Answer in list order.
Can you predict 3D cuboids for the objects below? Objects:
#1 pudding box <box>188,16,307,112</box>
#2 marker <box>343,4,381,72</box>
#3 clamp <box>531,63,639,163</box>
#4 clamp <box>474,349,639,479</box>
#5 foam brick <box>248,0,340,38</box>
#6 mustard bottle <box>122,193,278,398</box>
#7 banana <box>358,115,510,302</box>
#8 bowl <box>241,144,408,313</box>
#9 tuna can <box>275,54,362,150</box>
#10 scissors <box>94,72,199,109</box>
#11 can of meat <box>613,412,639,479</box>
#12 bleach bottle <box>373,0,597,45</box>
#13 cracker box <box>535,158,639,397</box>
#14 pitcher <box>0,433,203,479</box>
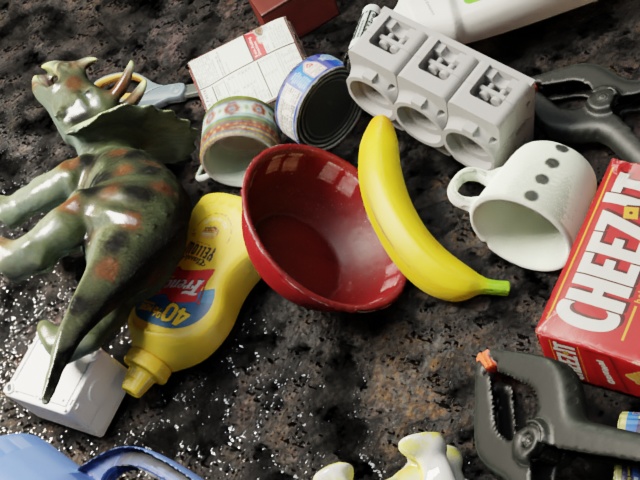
[{"bbox_3d":[-0.064,-0.157,1.048,0.113,0.039,0.090,-26,63,7],"label":"pudding box"},{"bbox_3d":[0.040,-0.185,0.979,0.020,0.020,0.121,-8,31,18],"label":"marker"},{"bbox_3d":[0.240,-0.100,0.886,0.172,0.039,0.120,8,56,35],"label":"clamp"},{"bbox_3d":[0.148,0.151,0.720,0.165,0.036,0.210,-56,28,12],"label":"clamp"},{"bbox_3d":[-0.029,-0.245,1.096,0.078,0.051,0.053,-31,50,0],"label":"foam brick"},{"bbox_3d":[-0.110,0.051,0.915,0.096,0.058,0.191,16,64,36],"label":"mustard bottle"},{"bbox_3d":[0.074,-0.019,0.876,0.069,0.037,0.198,-18,63,-29],"label":"banana"},{"bbox_3d":[-0.006,0.001,0.873,0.055,0.161,0.162,-45,37,41],"label":"bowl"},{"bbox_3d":[0.000,-0.125,0.974,0.086,0.086,0.034,-45,55,-12],"label":"tuna can"},{"bbox_3d":[-0.158,-0.136,1.097,0.202,0.016,0.096,8,63,26],"label":"scissors"},{"bbox_3d":[0.236,0.162,0.689,0.084,0.057,0.102,-1,56,25],"label":"can of meat"},{"bbox_3d":[0.167,-0.237,0.975,0.251,0.068,0.102,-21,52,-2],"label":"bleach bottle"},{"bbox_3d":[0.283,0.038,0.747,0.214,0.072,0.164,14,63,31],"label":"cracker box"},{"bbox_3d":[-0.167,0.230,0.769,0.149,0.145,0.243,-27,40,-36],"label":"pitcher"}]
